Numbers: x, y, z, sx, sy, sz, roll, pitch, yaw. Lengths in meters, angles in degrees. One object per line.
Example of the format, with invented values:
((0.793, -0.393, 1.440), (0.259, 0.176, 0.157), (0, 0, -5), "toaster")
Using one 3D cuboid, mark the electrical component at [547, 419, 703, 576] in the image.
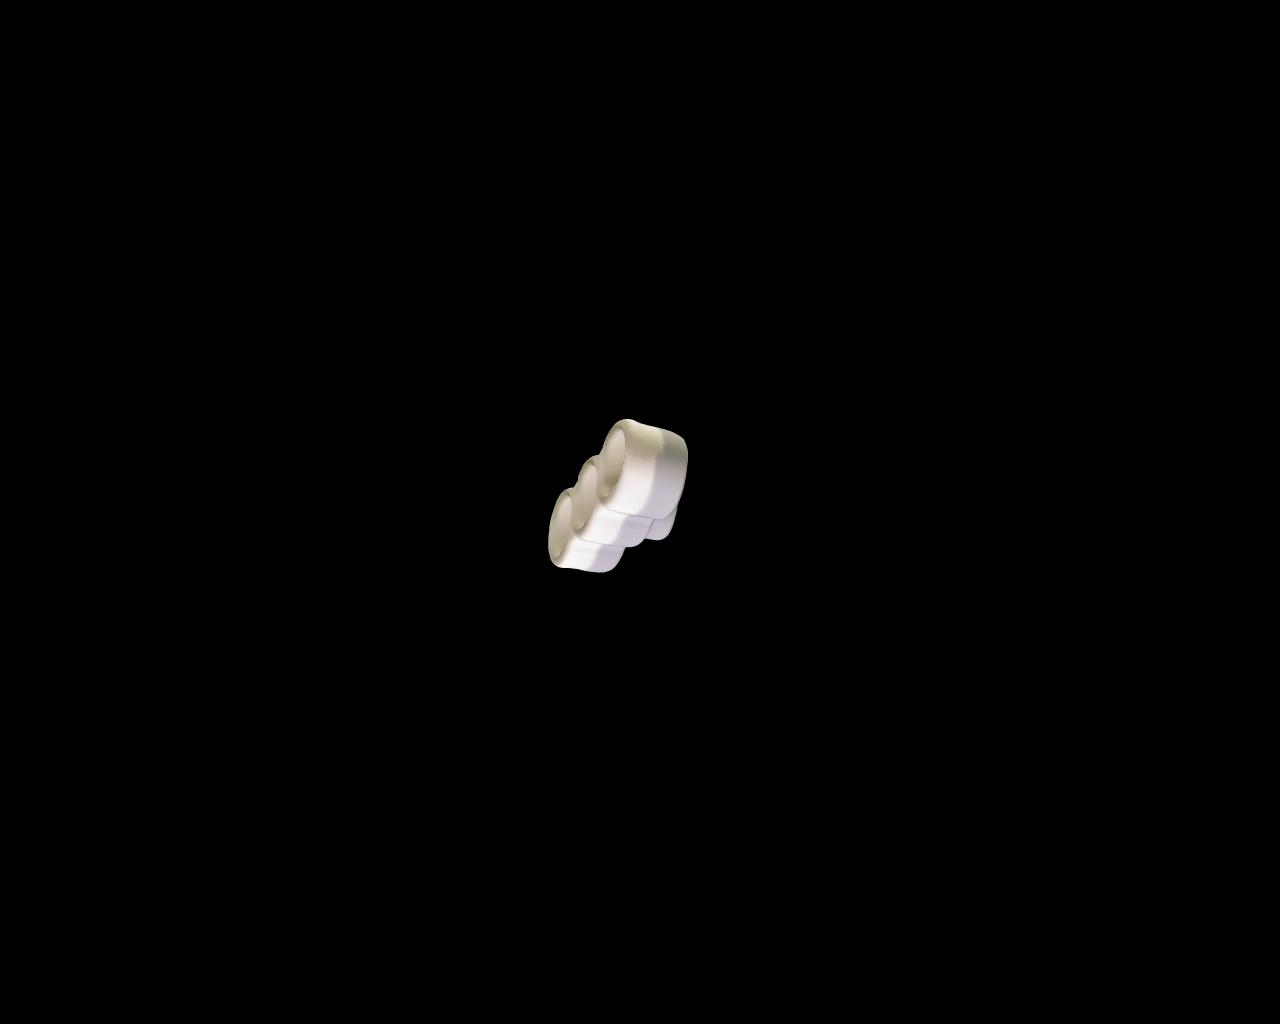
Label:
((0.001, -0.003, 0.650), (0.074, 0.052, 0.138), (11, -29, -21), "electrical component")
